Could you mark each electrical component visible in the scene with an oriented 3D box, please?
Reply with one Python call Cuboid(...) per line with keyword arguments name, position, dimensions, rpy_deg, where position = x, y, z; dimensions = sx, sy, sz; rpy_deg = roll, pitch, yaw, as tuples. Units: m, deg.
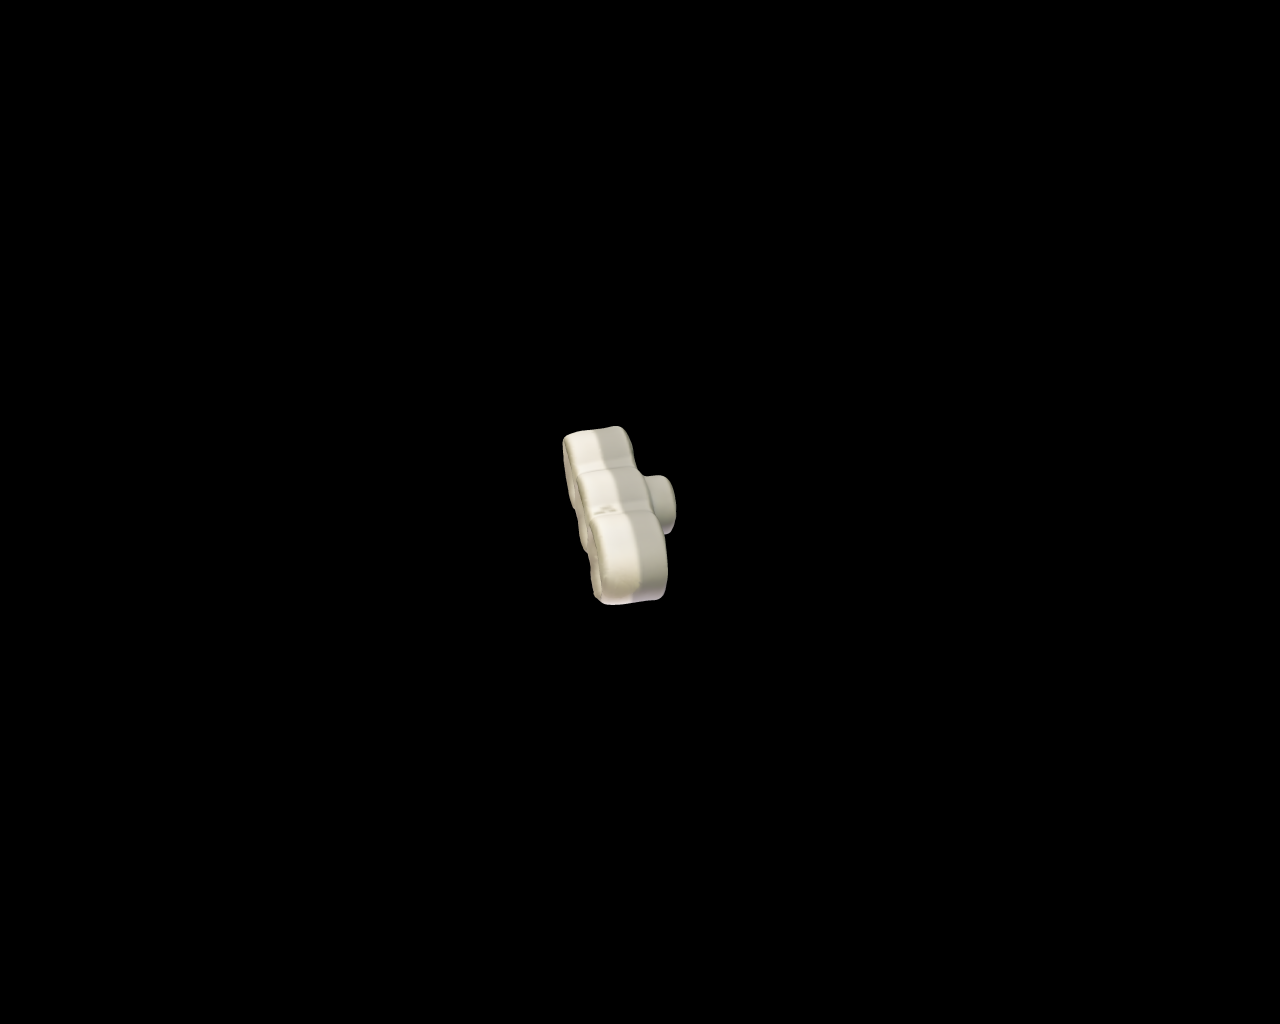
Cuboid(name="electrical component", position=(0.001, -0.003, 0.650), dimensions=(0.074, 0.052, 0.138), rpy_deg=(-8, 40, -10))
